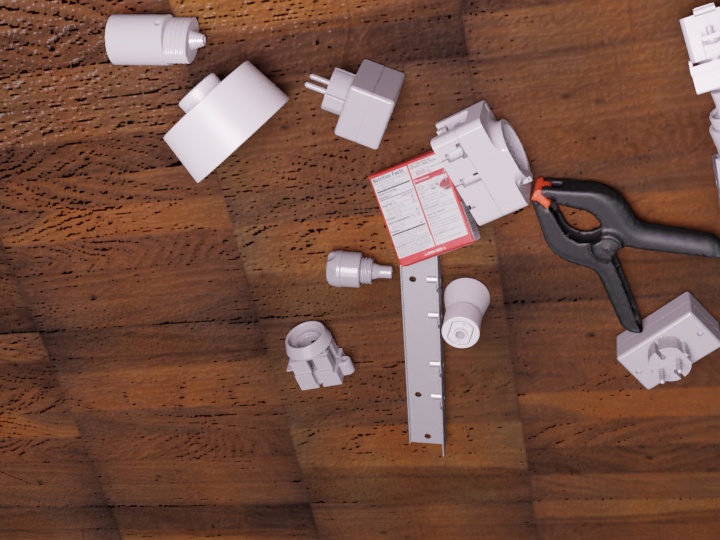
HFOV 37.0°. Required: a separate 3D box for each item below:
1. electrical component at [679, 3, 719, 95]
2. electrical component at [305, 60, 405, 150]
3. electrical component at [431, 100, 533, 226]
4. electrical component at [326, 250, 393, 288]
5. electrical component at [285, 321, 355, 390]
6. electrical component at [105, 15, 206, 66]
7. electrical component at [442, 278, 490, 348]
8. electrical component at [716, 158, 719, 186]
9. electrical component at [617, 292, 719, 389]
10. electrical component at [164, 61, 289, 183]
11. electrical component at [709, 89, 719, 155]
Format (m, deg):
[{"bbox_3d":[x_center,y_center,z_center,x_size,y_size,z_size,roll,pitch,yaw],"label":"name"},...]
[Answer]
[{"bbox_3d":[0.311,-0.182,0.818,0.121,0.079,0.063,-15,95,20],"label":"electrical component"},{"bbox_3d":[-0.009,-0.147,0.910,0.077,0.065,0.047,21,123,-1],"label":"electrical component"},{"bbox_3d":[0.109,-0.094,0.926,0.056,0.050,0.089,-23,114,24],"label":"electrical component"},{"bbox_3d":[0.000,0.000,1.018,0.061,0.035,0.035,4,122,7],"label":"electrical component"},{"bbox_3d":[-0.045,0.085,1.074,0.066,0.048,0.055,-11,126,18],"label":"electrical component"},{"bbox_3d":[-0.173,-0.198,0.927,0.081,0.043,0.043,3,122,11],"label":"electrical component"},{"bbox_3d":[0.097,0.042,1.004,0.044,0.065,0.044,6,122,9],"label":"electrical component"},{"bbox_3d":[0.378,-0.065,0.828,0.186,0.060,0.105,-24,118,-10],"label":"electrical component"},{"bbox_3d":[0.281,0.075,0.978,0.047,0.075,0.083,43,120,-14],"label":"electrical component"},{"bbox_3d":[-0.120,-0.133,0.921,0.108,0.108,0.060,-37,101,29],"label":"electrical component"},{"bbox_3d":[0.304,-0.121,0.872,0.043,0.043,0.062,-22,113,23],"label":"electrical component"}]
